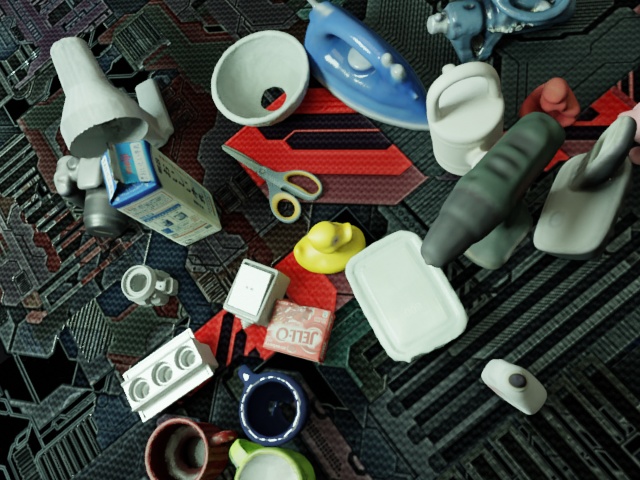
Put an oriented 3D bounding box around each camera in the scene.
[{"bbox_3d":[-0.370,-0.077,0.948,0.143,0.101,0.137,-6,71,15],"label":"camera"}]

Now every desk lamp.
[{"bbox_3d":[-0.335,-0.211,0.919,0.118,0.214,0.203,-27,67,7],"label":"desk lamp"}]

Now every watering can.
[{"bbox_3d":[0.196,-0.162,0.755,0.101,0.194,0.172,-38,66,2],"label":"watering can"}]

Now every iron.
[{"bbox_3d":[0.072,-0.271,0.856,0.118,0.142,0.257,-46,66,-1],"label":"iron"}]

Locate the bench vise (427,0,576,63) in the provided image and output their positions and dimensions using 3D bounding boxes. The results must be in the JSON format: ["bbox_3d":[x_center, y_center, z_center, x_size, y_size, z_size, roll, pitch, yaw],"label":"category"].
[{"bbox_3d":[0.255,-0.337,0.780,0.207,0.220,0.121,-34,66,4],"label":"bench vise"}]

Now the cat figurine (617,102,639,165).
[{"bbox_3d":[0.440,-0.133,0.716,0.127,0.118,0.067,32,84,23],"label":"cat figurine"}]

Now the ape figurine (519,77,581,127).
[{"bbox_3d":[0.317,-0.188,0.784,0.077,0.092,0.076,21,80,22],"label":"ape figurine"}]

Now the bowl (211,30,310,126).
[{"bbox_3d":[-0.087,-0.250,0.933,0.167,0.075,0.167,-5,72,15],"label":"bowl"}]

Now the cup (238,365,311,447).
[{"bbox_3d":[-0.058,0.217,0.764,0.092,0.095,0.117,-45,66,-1],"label":"cup"}]

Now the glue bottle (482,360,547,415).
[{"bbox_3d":[0.222,0.164,0.655,0.078,0.173,0.037,32,84,23],"label":"glue bottle"}]

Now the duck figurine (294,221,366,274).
[{"bbox_3d":[0.008,0.003,0.818,0.104,0.086,0.077,-16,69,11],"label":"duck figurine"}]

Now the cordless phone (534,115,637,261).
[{"bbox_3d":[0.324,-0.059,0.689,0.094,0.185,0.148,18,79,21],"label":"cordless phone"}]

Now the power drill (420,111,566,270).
[{"bbox_3d":[0.211,-0.037,0.703,0.075,0.209,0.230,35,85,23],"label":"power drill"}]
